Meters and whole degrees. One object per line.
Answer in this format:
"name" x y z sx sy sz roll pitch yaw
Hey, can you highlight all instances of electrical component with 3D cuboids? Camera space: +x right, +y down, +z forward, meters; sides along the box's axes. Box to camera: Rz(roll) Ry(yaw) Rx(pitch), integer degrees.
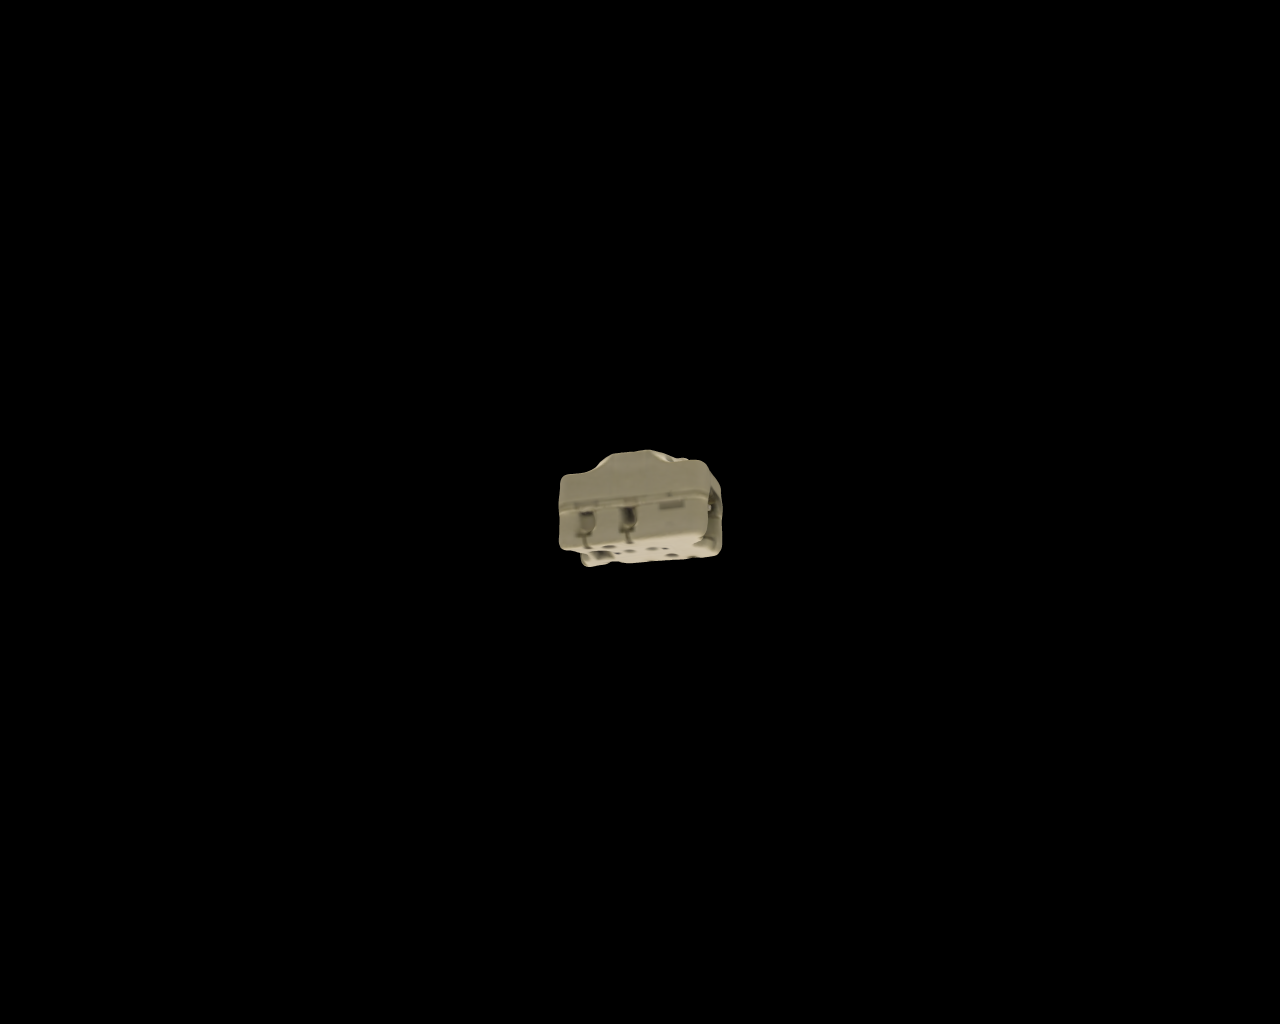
"electrical component" 0.001 -0.003 0.650 0.089 0.056 0.050 -6 -19 16
